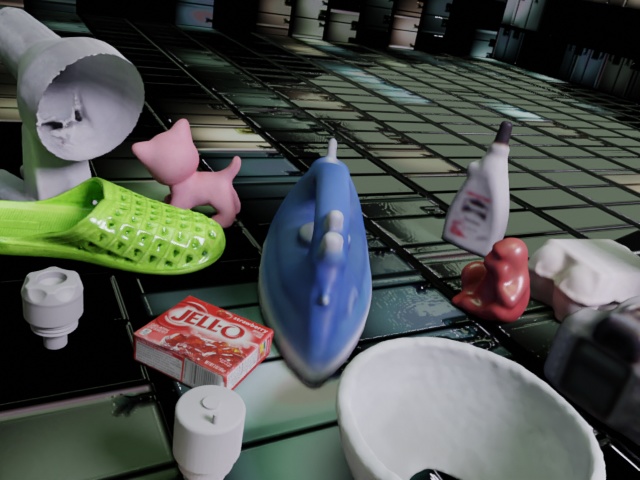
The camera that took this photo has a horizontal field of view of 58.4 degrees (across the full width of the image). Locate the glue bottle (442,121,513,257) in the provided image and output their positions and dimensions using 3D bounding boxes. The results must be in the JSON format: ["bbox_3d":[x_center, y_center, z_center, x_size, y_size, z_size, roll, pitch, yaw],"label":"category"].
[{"bbox_3d":[0.213,-0.068,0.732,0.078,0.173,0.037,25,29,28],"label":"glue bottle"}]

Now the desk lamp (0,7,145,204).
[{"bbox_3d":[-0.294,-0.127,0.618,0.202,0.213,0.118,25,30,28],"label":"desk lamp"}]

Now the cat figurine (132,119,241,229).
[{"bbox_3d":[-0.157,-0.084,0.691,0.128,0.118,0.067,8,26,-5],"label":"cat figurine"}]

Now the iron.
[{"bbox_3d":[0.005,0.002,0.548,0.118,0.141,0.258,8,26,-5],"label":"iron"}]

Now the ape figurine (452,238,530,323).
[{"bbox_3d":[0.188,0.039,0.598,0.076,0.092,0.077,7,26,-6],"label":"ape figurine"}]

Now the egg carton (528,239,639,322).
[{"bbox_3d":[0.315,0.047,0.656,0.151,0.069,0.107,-1,28,-22],"label":"egg carton"}]

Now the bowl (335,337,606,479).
[{"bbox_3d":[0.086,0.140,0.372,0.167,0.075,0.167,8,26,-4],"label":"bowl"}]

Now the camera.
[{"bbox_3d":[0.297,0.103,0.496,0.137,0.101,0.142,-10,32,-36],"label":"camera"}]
